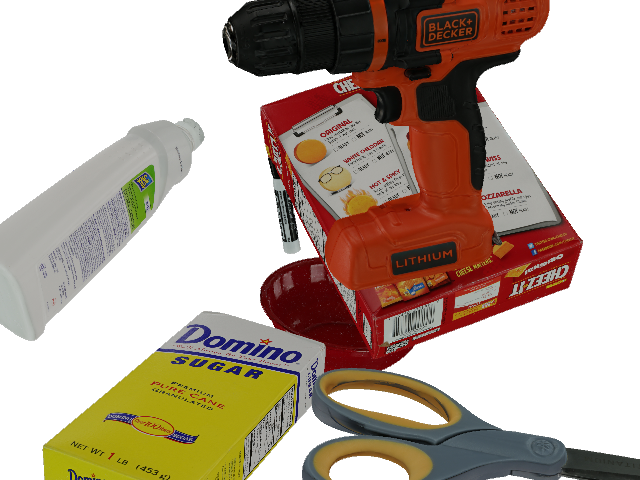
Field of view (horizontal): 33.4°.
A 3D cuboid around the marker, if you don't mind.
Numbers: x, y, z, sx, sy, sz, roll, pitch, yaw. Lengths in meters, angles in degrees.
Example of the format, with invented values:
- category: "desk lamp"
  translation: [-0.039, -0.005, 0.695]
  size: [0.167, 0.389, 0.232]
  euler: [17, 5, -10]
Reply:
- category: "marker"
  translation: [-0.040, -0.042, 1.164]
  size: [0.020, 0.121, 0.020]
  euler: [-7, 29, 4]

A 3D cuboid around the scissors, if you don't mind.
- category: "scissors"
  translation: [0.080, 0.101, 0.449]
  size: [0.202, 0.016, 0.096]
  euler: [16, 33, 23]

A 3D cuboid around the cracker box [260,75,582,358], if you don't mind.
- category: "cracker box"
  translation: [0.070, -0.033, 0.807]
  size: [0.164, 0.214, 0.072]
  euler: [-20, -34, -12]

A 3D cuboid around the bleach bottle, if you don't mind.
- category: "bleach bottle"
  translation: [-0.196, -0.027, 0.963]
  size: [0.068, 0.102, 0.250]
  euler: [29, 53, 22]

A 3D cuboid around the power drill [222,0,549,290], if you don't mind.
- category: "power drill"
  translation: [0.039, -0.064, 0.616]
  size: [0.184, 0.188, 0.057]
  euler: [-10, 36, -13]

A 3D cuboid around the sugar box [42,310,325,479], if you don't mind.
- category: "sugar box"
  translation: [-0.074, 0.104, 0.635]
  size: [0.093, 0.048, 0.176]
  euler: [14, 30, 20]

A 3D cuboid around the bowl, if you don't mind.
- category: "bowl"
  translation: [0.023, 0.077, 0.979]
  size: [0.162, 0.055, 0.162]
  euler: [5, 28, -3]
